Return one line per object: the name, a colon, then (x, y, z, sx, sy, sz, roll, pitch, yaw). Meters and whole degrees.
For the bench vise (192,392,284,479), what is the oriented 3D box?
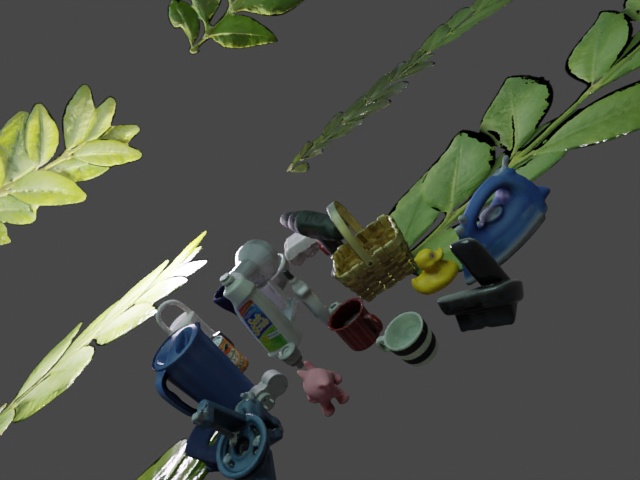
bench vise: (-0.169, 0.367, 1.108, 0.121, 0.220, 0.207, -41, 23, -2)

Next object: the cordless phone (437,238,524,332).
cordless phone: (0.265, 0.070, 1.029, 0.147, 0.185, 0.094, -22, 29, 36)

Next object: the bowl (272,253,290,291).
bowl: (-0.148, 0.123, 1.704, 0.167, 0.075, 0.167, -33, 24, 17)

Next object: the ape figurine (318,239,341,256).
ape figurine: (0.020, -0.004, 1.657, 0.076, 0.092, 0.078, -4, 42, 54)

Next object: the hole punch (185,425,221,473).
hole punch: (-0.218, 0.432, 1.231, 0.100, 0.091, 0.109, -20, 30, 38)

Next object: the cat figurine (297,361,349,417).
cat figurine: (-0.002, 0.283, 1.137, 0.067, 0.118, 0.127, -40, 23, 1)

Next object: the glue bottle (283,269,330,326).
glue bottle: (-0.033, 0.133, 1.384, 0.037, 0.173, 0.078, -44, 24, -10)

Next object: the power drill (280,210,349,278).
power drill: (0.014, 0.005, 1.498, 0.076, 0.209, 0.228, -51, 26, -24)

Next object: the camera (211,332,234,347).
camera: (-0.299, 0.316, 1.552, 0.137, 0.101, 0.142, -48, 24, -19)

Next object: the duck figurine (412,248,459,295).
duck figurine: (0.233, 0.060, 1.224, 0.104, 0.086, 0.077, -37, 23, 8)

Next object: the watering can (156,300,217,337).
watering can: (-0.395, 0.255, 1.686, 0.172, 0.194, 0.101, -16, 33, 43)

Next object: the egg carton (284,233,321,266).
egg carton: (-0.042, 0.010, 1.754, 0.150, 0.069, 0.107, -36, 23, 10)

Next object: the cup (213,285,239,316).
cup: (-0.253, 0.182, 1.731, 0.117, 0.095, 0.092, -9, 38, 51)

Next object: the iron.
iron: (0.347, -0.046, 1.170, 0.258, 0.142, 0.118, -47, 24, -16)

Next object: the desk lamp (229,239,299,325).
desk lamp: (-0.154, 0.126, 1.530, 0.117, 0.214, 0.203, -29, 25, 23)
